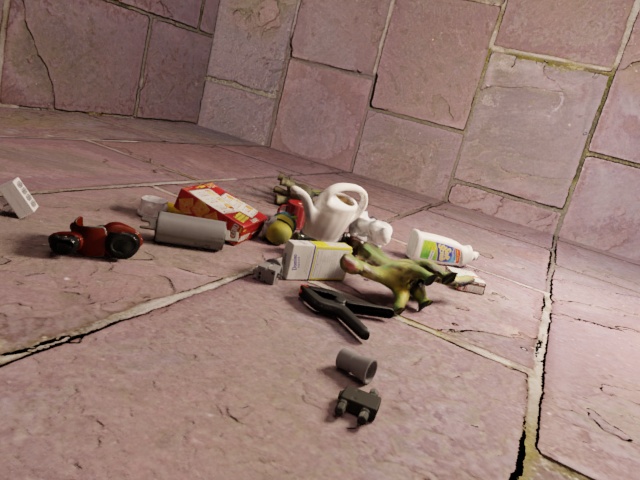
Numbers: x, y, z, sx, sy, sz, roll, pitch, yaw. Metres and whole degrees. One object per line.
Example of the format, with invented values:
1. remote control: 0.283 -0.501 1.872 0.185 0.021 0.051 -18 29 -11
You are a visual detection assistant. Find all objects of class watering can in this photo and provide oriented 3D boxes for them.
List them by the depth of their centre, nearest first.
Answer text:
1. watering can: 0.005 -0.077 1.526 0.348 0.220 0.105 -1 38 -46

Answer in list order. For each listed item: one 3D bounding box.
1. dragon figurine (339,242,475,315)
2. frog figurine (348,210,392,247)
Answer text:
1. dragon figurine: 0.203 0.065 1.298 0.411 0.120 0.246 -1 32 -48
2. frog figurine: 0.169 -0.017 1.661 0.123 0.134 0.162 -33 40 -2
